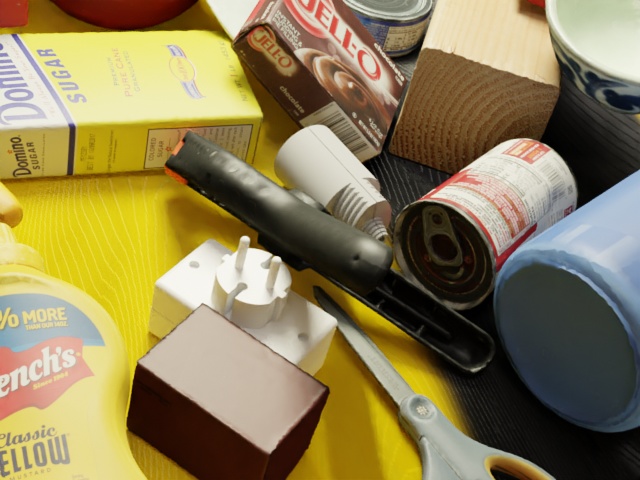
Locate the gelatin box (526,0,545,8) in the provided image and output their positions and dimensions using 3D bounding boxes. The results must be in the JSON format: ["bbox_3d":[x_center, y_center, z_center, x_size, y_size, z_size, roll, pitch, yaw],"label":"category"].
[{"bbox_3d":[0.170,-0.184,0.719,0.073,0.030,0.089,21,43,-10],"label":"gelatin box"}]

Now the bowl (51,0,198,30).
[{"bbox_3d":[-0.143,-0.195,0.744,0.162,0.055,0.162,11,43,-10],"label":"bowl"}]

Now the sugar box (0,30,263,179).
[{"bbox_3d":[-0.132,-0.084,0.643,0.176,0.048,0.093,-4,46,-23],"label":"sugar box"}]

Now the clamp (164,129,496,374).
[{"bbox_3d":[-0.004,0.001,0.570,0.210,0.164,0.036,32,86,40],"label":"clamp"}]

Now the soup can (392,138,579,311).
[{"bbox_3d":[0.099,-0.012,0.625,0.068,0.069,0.102,38,46,21],"label":"soup can"}]

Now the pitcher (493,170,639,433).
[{"bbox_3d":[0.220,0.018,0.600,0.242,0.145,0.149,-26,41,-32],"label":"pitcher"}]

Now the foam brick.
[{"bbox_3d":[-0.043,0.078,0.497,0.078,0.053,0.051,33,45,16],"label":"foam brick"}]

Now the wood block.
[{"bbox_3d":[0.120,-0.139,0.748,0.091,0.090,0.206,18,43,3],"label":"wood block"}]

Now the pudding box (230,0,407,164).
[{"bbox_3d":[0.002,-0.113,0.681,0.113,0.039,0.090,49,38,-23],"label":"pudding box"}]

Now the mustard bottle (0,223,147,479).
[{"bbox_3d":[-0.127,0.072,0.455,0.096,0.058,0.192,-12,56,-13],"label":"mustard bottle"}]

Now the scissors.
[{"bbox_3d":[0.043,0.102,0.527,0.202,0.016,0.096,37,46,21],"label":"scissors"}]

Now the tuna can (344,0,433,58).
[{"bbox_3d":[0.040,-0.176,0.801,0.086,0.034,0.086,9,43,-9],"label":"tuna can"}]

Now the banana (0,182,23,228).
[{"bbox_3d":[-0.253,-0.040,0.561,0.197,0.037,0.069,10,34,-12],"label":"banana"}]

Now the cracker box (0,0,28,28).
[{"bbox_3d":[-0.301,-0.179,0.642,0.213,0.072,0.164,-9,33,-26],"label":"cracker box"}]
